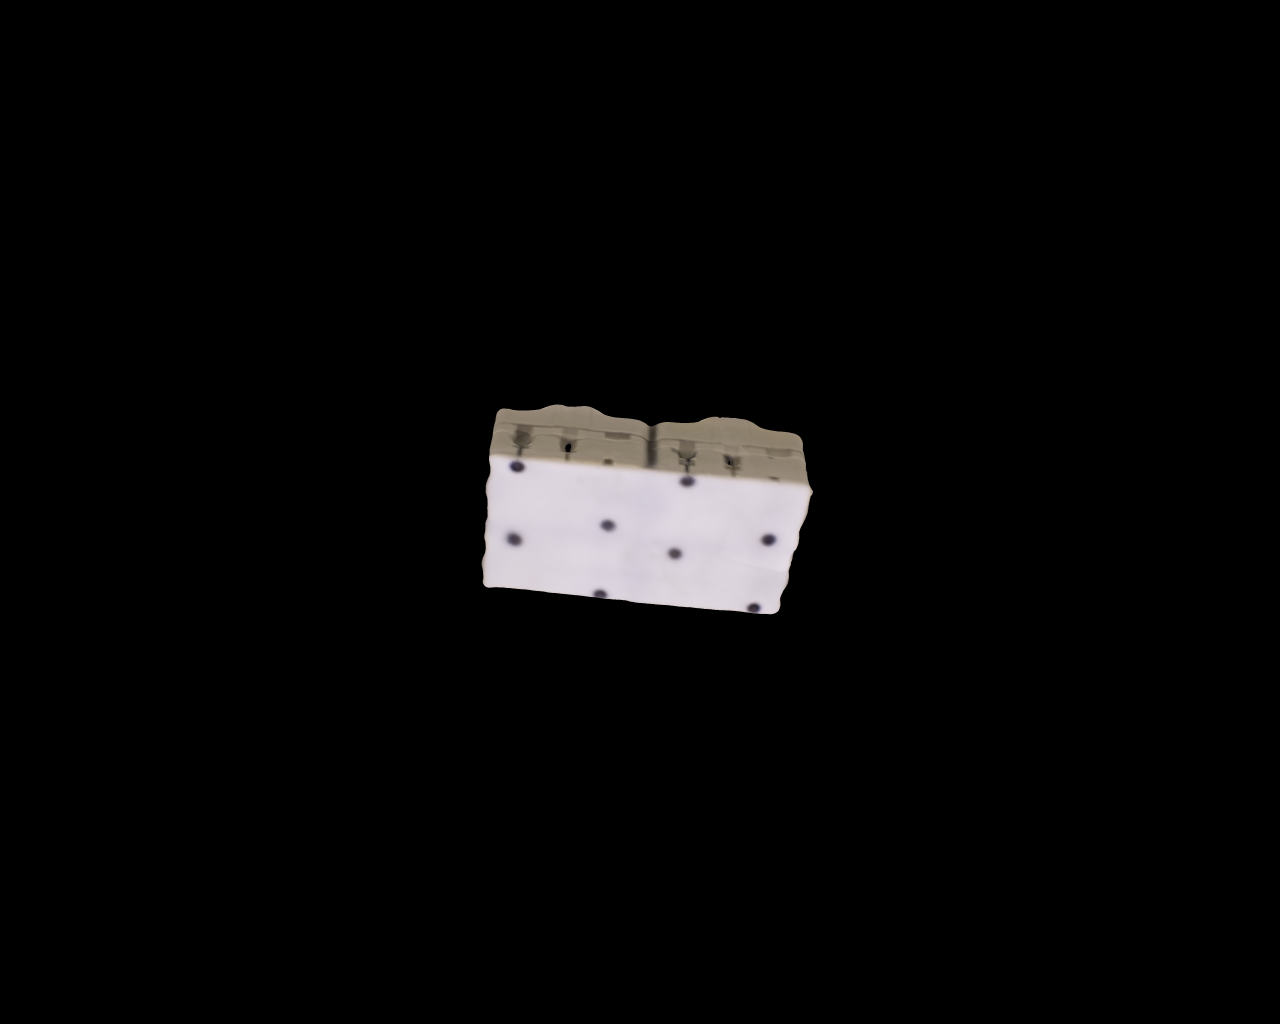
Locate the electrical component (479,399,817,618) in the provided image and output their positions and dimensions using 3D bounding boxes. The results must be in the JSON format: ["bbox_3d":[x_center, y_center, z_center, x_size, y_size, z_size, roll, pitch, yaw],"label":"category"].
[{"bbox_3d":[0.001,-0.003,0.650,0.186,0.105,0.060,5,37,-4],"label":"electrical component"}]
